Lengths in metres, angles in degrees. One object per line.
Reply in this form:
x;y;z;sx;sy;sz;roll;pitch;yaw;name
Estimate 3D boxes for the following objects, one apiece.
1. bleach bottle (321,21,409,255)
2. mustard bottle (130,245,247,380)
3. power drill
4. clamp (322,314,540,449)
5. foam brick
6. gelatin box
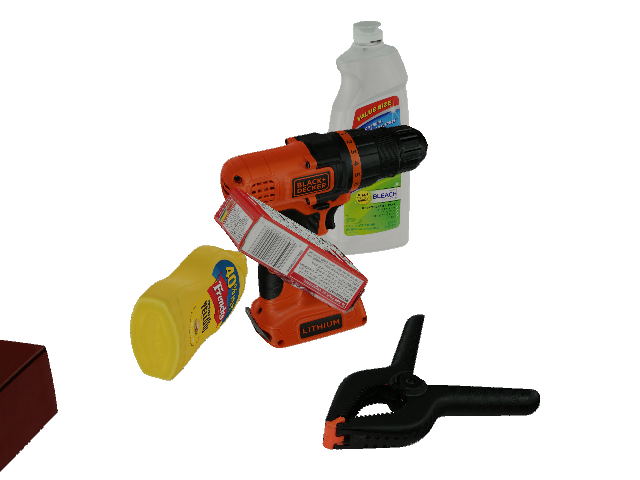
0.047;-0.112;1.167;0.102;0.251;0.068;-7;25;-9;bleach bottle
-0.127;0.059;1.121;0.058;0.096;0.191;10;29;20;mustard bottle
0.005;-0.007;0.922;0.184;0.188;0.057;-12;34;-20;power drill
0.091;0.146;0.986;0.165;0.036;0.209;28;36;33;clamp
-0.212;0.105;0.677;0.053;0.051;0.078;6;29;22;foam brick
-0.020;0.006;0.692;0.089;0.030;0.073;32;5;-24;gelatin box
